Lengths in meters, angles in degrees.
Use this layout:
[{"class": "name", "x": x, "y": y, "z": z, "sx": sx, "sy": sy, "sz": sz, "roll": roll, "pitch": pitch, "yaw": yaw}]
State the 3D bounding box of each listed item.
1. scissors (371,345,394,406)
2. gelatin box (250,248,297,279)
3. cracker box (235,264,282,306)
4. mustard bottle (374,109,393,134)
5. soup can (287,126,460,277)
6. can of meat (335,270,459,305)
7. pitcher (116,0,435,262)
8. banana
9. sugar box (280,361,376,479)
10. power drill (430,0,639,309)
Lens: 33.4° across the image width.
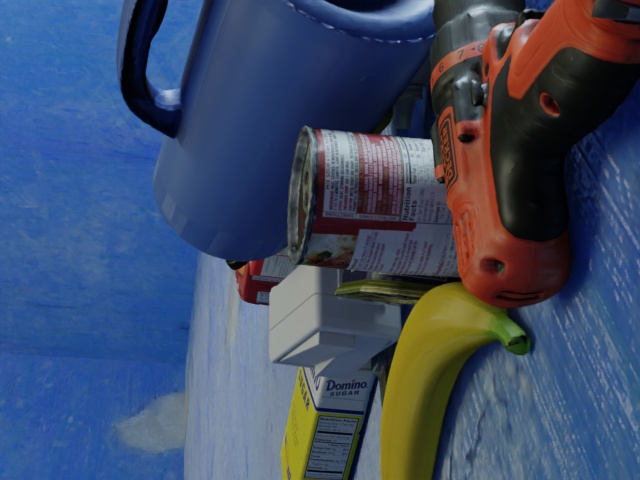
[{"class": "scissors", "x": 0.038, "y": 0.082, "z": 0.739, "sx": 0.096, "sy": 0.016, "sz": 0.202, "roll": 122, "pitch": 152, "yaw": -65}, {"class": "gelatin box", "x": -0.005, "y": 0.001, "z": 0.817, "sx": 0.073, "sy": 0.089, "sz": 0.030, "roll": 108, "pitch": 165, "yaw": -55}, {"class": "cracker box", "x": -0.046, "y": -0.060, "z": 1.145, "sx": 0.164, "sy": 0.072, "sz": 0.214, "roll": -104, "pitch": 21, "yaw": -60}, {"class": "mustard bottle", "x": 0.024, "y": -0.134, "z": 0.741, "sx": 0.096, "sy": 0.058, "sz": 0.192, "roll": -13, "pitch": -71, "yaw": -64}, {"class": "soup can", "x": 0.039, "y": -0.018, "z": 0.523, "sx": 0.068, "sy": 0.102, "sz": 0.068, "roll": -176, "pitch": 90, "yaw": -81}, {"class": "can of meat", "x": 0.047, "y": -0.007, "z": 0.612, "sx": 0.102, "sy": 0.057, "sz": 0.084, "roll": 157, "pitch": 120, "yaw": -79}, {"class": "pitcher", "x": -0.032, "y": -0.092, "z": 0.634, "sx": 0.144, "sy": 0.149, "sz": 0.243, "roll": -49, "pitch": -5, "yaw": -40}, {"class": "banana", "x": 0.058, "y": 0.079, "z": 0.562, "sx": 0.198, "sy": 0.037, "sz": 0.069, "roll": 106, "pitch": 164, "yaw": -51}, {"class": "sugar box", "x": 0.003, "y": 0.137, "z": 0.839, "sx": 0.093, "sy": 0.048, "sz": 0.176, "roll": -100, "pitch": 16, "yaw": -56}, {"class": "power drill", "x": 0.088, "y": -0.089, "z": 0.412, "sx": 0.188, "sy": 0.057, "sz": 0.184, "roll": 106, "pitch": 161, "yaw": -61}]
